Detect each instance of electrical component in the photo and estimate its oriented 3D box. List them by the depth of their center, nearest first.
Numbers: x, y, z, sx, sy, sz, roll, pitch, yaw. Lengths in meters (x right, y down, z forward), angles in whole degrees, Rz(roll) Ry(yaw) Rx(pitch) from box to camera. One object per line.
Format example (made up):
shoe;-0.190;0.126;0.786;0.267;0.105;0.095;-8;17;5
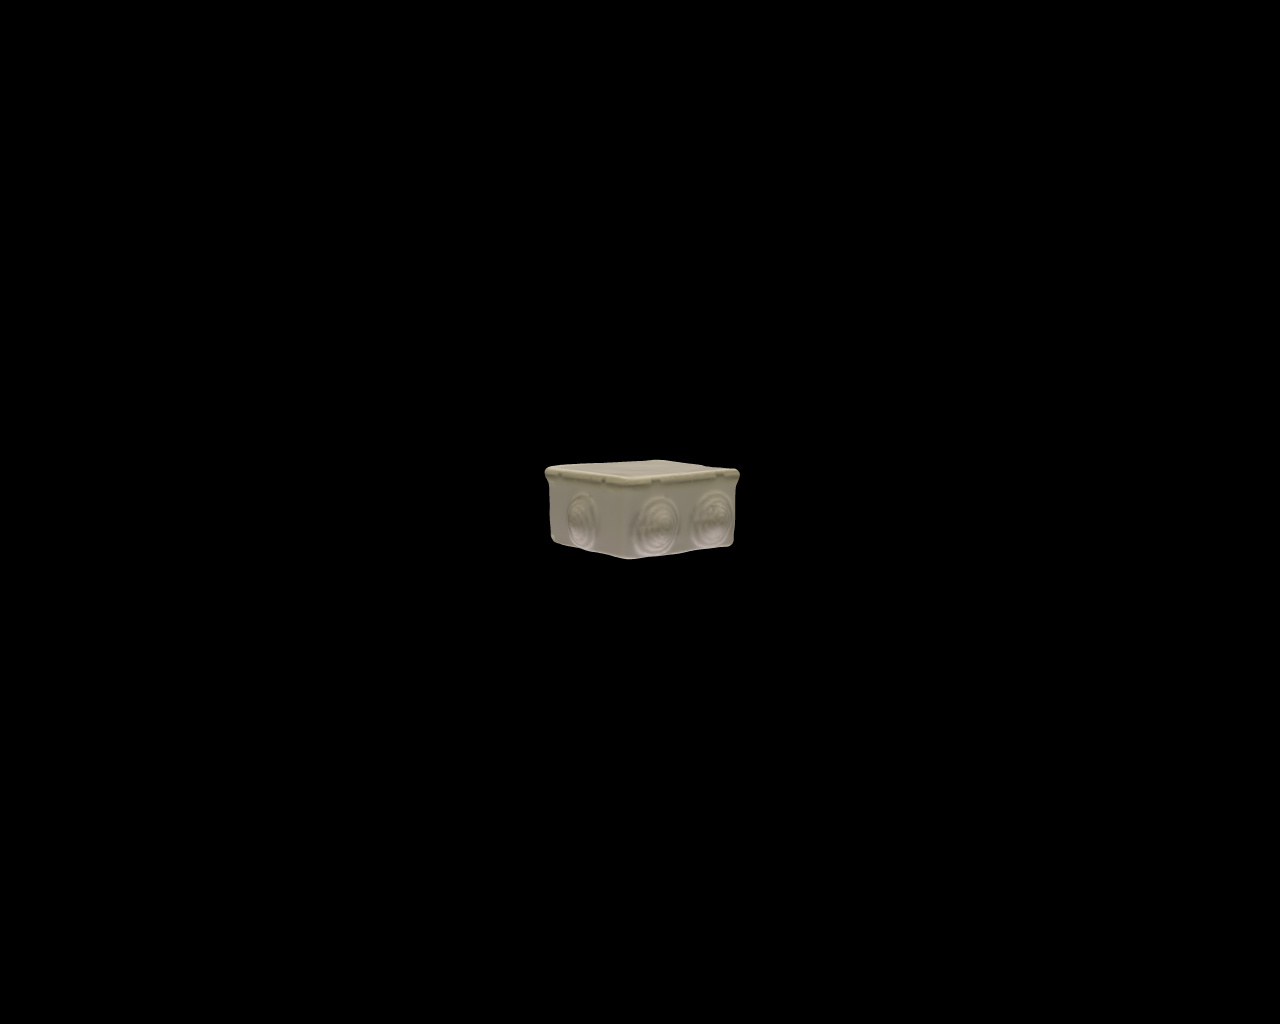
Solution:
electrical component;0.001;-0.003;0.650;0.100;0.048;0.100;-6;10;-36
